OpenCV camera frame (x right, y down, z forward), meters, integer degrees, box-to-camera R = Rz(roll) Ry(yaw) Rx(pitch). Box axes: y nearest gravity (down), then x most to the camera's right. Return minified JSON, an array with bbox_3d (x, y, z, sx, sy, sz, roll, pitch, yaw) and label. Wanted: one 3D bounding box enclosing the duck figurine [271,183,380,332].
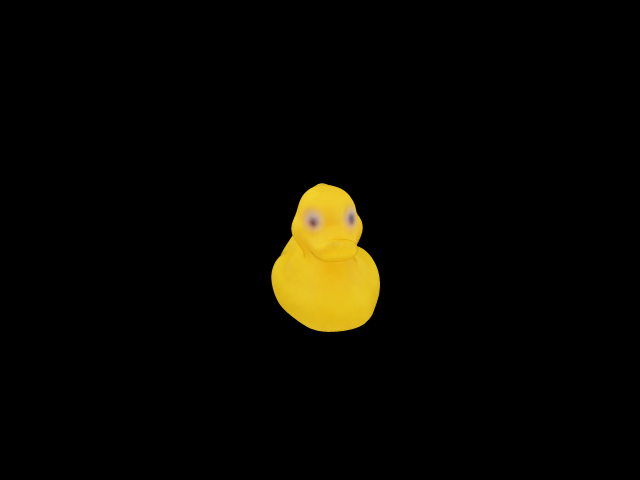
[{"bbox_3d":[0.004,0.001,0.400,0.077,0.086,0.104,-5,28,-10],"label":"duck figurine"}]
